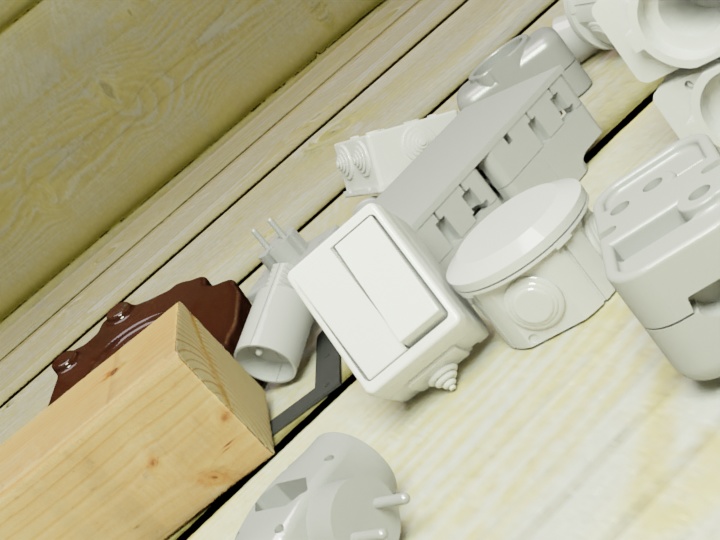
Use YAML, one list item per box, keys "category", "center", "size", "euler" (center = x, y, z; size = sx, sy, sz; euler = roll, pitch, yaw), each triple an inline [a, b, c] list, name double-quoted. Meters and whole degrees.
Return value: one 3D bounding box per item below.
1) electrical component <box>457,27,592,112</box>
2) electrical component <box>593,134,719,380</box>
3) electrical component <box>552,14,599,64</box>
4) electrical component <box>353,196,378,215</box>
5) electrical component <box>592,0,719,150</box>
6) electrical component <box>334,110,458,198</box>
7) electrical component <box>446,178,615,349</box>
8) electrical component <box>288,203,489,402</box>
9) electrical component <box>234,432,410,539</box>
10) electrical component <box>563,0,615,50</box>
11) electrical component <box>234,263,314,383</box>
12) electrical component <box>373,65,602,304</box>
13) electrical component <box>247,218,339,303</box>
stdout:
- category: "electrical component"
  center: [0.126, -0.145, 0.851]
  size: [0.095, 0.059, 0.053]
  euler: [-36, 15, 15]
- category: "electrical component"
  center: [0.130, -0.004, 0.408]
  size: [0.054, 0.059, 0.095]
  euler: [-34, 15, 20]
- category: "electrical component"
  center: [0.197, -0.202, 0.885]
  size: [0.065, 0.044, 0.044]
  euler: [-23, 21, 35]
- category: "electrical component"
  center: [0.010, -0.034, 0.854]
  size: [0.035, 0.035, 0.061]
  euler: [-34, 17, 19]
- category: "electrical component"
  center: [0.211, -0.128, 0.486]
  size: [0.186, 0.105, 0.060]
  euler: [-23, 22, 48]
- category: "electrical component"
  center: [0.034, -0.096, 0.892]
  size: [0.100, 0.048, 0.100]
  euler: [-18, 7, -19]
- category: "electrical component"
  center: [0.087, -0.004, 0.533]
  size: [0.080, 0.051, 0.080]
  euler: [-37, 14, 11]
- category: "electrical component"
  center: [0.017, 0.022, 0.548]
  size: [0.062, 0.096, 0.061]
  euler: [-40, -22, 10]
- category: "electrical component"
  center: [-0.010, 0.107, 0.452]
  size: [0.079, 0.043, 0.077]
  euler: [-24, 21, 48]
- category: "electrical component"
  center: [0.201, -0.210, 0.820]
  size: [0.080, 0.080, 0.051]
  euler: [-42, 20, -10]
- category: "electrical component"
  center: [-0.054, 0.032, 0.736]
  size: [0.043, 0.043, 0.081]
  euler: [-26, 35, 42]
- category: "electrical component"
  center: [0.062, -0.039, 0.685]
  size: [0.186, 0.060, 0.105]
  euler: [-47, 16, -26]
- category: "electrical component"
  center: [-0.055, -0.008, 0.852]
  size: [0.083, 0.075, 0.047]
  euler: [-30, 17, 33]
